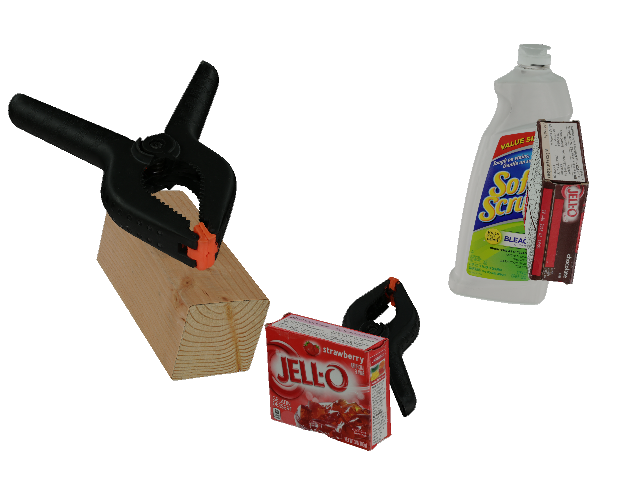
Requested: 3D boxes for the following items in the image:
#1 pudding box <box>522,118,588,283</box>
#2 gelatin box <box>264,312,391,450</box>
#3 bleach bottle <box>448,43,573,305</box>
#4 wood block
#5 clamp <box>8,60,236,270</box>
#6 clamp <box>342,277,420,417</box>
[{"bbox_3d":[0.185,-0.033,0.844,0.039,0.090,0.113,5,32,4],"label":"pudding box"},{"bbox_3d":[0.004,0.095,0.727,0.089,0.073,0.030,11,23,36],"label":"gelatin box"},{"bbox_3d":[0.188,-0.066,1.046,0.103,0.251,0.068,8,20,14],"label":"bleach bottle"},{"bbox_3d":[-0.145,0.039,1.092,0.090,0.091,0.206,-3,34,-34],"label":"wood block"},{"bbox_3d":[-0.112,-0.061,0.771,0.164,0.036,0.210,-21,50,-26],"label":"clamp"},{"bbox_3d":[0.061,0.107,1.064,0.120,0.039,0.171,18,50,21],"label":"clamp"}]
